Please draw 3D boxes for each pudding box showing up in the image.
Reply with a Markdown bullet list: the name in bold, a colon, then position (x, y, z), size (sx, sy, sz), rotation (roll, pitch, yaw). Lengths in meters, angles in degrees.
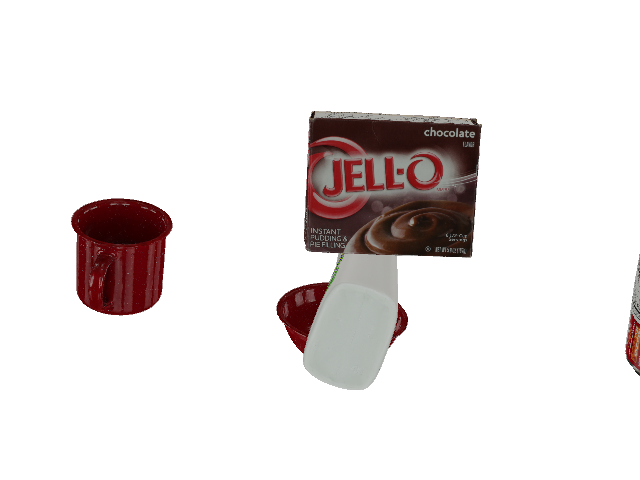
- **pudding box**: position (0.047, -0.038, 0.706), size (0.113, 0.090, 0.039), rotation (2, 17, -1)

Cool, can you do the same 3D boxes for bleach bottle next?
- **bleach bottle**: position (0.038, 0.039, 1.013), size (0.068, 0.103, 0.250), rotation (20, 21, -1)

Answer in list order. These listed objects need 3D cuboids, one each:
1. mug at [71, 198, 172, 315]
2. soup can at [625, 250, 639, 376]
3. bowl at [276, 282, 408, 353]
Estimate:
- **mug**: position (-0.190, 0.023, 0.999), size (0.093, 0.081, 0.117), rotation (10, 29, 3)
- **soup can**: position (0.199, 0.022, 0.555), size (0.068, 0.102, 0.068), rotation (1, 25, -1)
- **bowl**: position (0.025, 0.111, 1.313), size (0.162, 0.055, 0.162), rotation (4, 24, -2)
